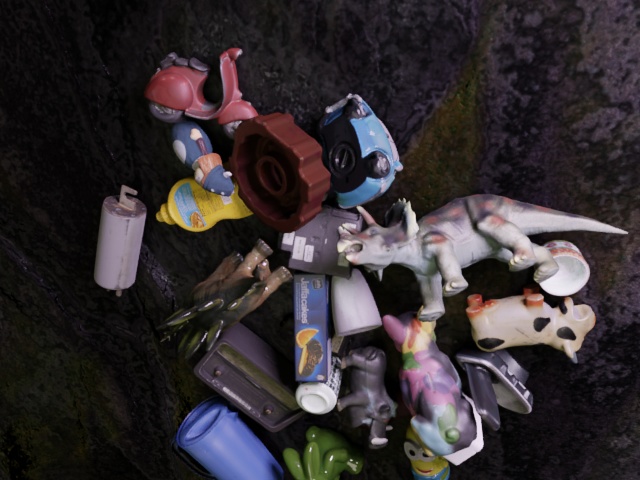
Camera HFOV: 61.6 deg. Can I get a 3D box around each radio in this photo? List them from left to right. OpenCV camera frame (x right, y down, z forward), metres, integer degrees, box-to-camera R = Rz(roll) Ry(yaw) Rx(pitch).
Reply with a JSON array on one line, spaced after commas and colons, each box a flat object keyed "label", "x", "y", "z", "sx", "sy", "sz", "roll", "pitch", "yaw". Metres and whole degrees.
[{"label": "radio", "x": -0.133, "y": 0.278, "z": 1.083, "sx": 0.229, "sy": 0.073, "sz": 0.131, "roll": 41, "pitch": 118, "yaw": -9}]

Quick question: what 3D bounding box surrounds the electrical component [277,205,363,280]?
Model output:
[{"label": "electrical component", "x": -0.002, "y": -0.003, "z": 0.892, "sx": 0.134, "sy": 0.058, "sz": 0.114, "roll": 13, "pitch": 92, "yaw": 7}]

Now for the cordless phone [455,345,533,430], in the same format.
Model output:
[{"label": "cordless phone", "x": 0.303, "y": 0.266, "z": 0.909, "sx": 0.089, "sy": 0.184, "sz": 0.146, "roll": -38, "pitch": 103, "yaw": 23}]

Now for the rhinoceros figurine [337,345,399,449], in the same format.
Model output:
[{"label": "rhinoceros figurine", "x": 0.093, "y": 0.291, "z": 1.006, "sx": 0.112, "sy": 0.073, "sz": 0.190, "roll": -2, "pitch": 93, "yaw": 17}]

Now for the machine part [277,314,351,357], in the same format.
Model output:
[{"label": "machine part", "x": -0.010, "y": 0.177, "z": 1.024, "sx": 0.139, "sy": 0.039, "sz": 0.084, "roll": 15, "pitch": 128, "yaw": 3}]

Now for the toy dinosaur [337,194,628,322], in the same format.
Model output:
[{"label": "toy dinosaur", "x": 0.222, "y": -0.007, "z": 0.811, "sx": 0.405, "sy": 0.192, "sz": 0.131, "roll": -17, "pitch": 150, "yaw": -6}]

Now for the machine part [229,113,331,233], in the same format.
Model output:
[{"label": "machine part", "x": -0.062, "y": -0.100, "z": 0.808, "sx": 0.180, "sy": 0.056, "sz": 0.179, "roll": 25, "pitch": 130, "yaw": 34}]

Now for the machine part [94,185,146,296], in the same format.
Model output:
[{"label": "machine part", "x": -0.373, "y": 0.006, "z": 0.997, "sx": 0.079, "sy": 0.079, "sz": 0.243, "roll": 21, "pitch": 121, "yaw": 2}]

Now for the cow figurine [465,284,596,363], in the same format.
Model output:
[{"label": "cow figurine", "x": 0.351, "y": 0.142, "z": 0.890, "sx": 0.195, "sy": 0.085, "sz": 0.127, "roll": -12, "pitch": 108, "yaw": 16}]

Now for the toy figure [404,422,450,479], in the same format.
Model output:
[{"label": "toy figure", "x": 0.216, "y": 0.434, "z": 1.080, "sx": 0.082, "sy": 0.089, "sz": 0.179, "roll": -17, "pitch": 122, "yaw": 7}]

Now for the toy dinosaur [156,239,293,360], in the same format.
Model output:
[{"label": "toy dinosaur", "x": -0.186, "y": 0.112, "z": 0.940, "sx": 0.105, "sy": 0.198, "sz": 0.471, "roll": 51, "pitch": 150, "yaw": -2}]

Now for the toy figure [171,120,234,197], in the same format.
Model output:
[{"label": "toy figure", "x": -0.188, "y": -0.125, "z": 0.858, "sx": 0.058, "sy": 0.064, "sz": 0.154, "roll": -33, "pitch": 67, "yaw": -3}]

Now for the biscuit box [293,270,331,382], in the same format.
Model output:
[{"label": "biscuit box", "x": -0.013, "y": 0.149, "z": 0.960, "sx": 0.063, "sy": 0.059, "sz": 0.202, "roll": 0, "pitch": 99, "yaw": 7}]

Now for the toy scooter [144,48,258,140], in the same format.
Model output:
[{"label": "toy scooter", "x": -0.178, "y": -0.237, "z": 0.824, "sx": 0.184, "sy": 0.075, "sz": 0.135, "roll": 16, "pitch": 120, "yaw": 1}]

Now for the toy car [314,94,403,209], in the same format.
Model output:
[{"label": "toy car", "x": 0.064, "y": -0.129, "z": 0.802, "sx": 0.109, "sy": 0.103, "sz": 0.161, "roll": -24, "pitch": 77, "yaw": 42}]

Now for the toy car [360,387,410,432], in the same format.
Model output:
[{"label": "toy car", "x": 0.154, "y": 0.314, "z": 1.042, "sx": 0.202, "sy": 0.053, "sz": 0.089, "roll": -33, "pitch": 85, "yaw": 27}]

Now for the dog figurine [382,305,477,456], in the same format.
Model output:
[{"label": "dog figurine", "x": 0.178, "y": 0.221, "z": 0.904, "sx": 0.108, "sy": 0.191, "sz": 0.219, "roll": -19, "pitch": 103, "yaw": 7}]

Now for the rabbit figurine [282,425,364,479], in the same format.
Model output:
[{"label": "rabbit figurine", "x": 0.005, "y": 0.471, "z": 1.097, "sx": 0.121, "sy": 0.170, "sz": 0.159, "roll": -29, "pitch": 108, "yaw": 24}]

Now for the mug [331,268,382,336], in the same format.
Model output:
[{"label": "mug", "x": 0.058, "y": 0.108, "z": 0.941, "sx": 0.081, "sy": 0.109, "sz": 0.107, "roll": -12, "pitch": 76, "yaw": 1}]
